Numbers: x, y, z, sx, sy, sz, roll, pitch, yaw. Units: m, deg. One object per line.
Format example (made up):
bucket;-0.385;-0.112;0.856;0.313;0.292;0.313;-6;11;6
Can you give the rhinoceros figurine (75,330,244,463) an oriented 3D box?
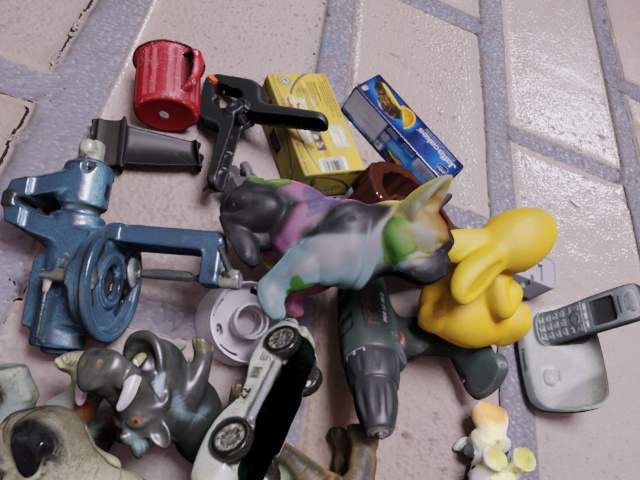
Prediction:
rhinoceros figurine;-0.143;0.145;0.493;0.190;0.073;0.112;58;42;-44

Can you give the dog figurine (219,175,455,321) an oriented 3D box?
dog figurine;0.028;-0.018;0.550;0.219;0.108;0.191;-30;73;5

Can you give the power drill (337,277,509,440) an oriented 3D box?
power drill;0.114;0.137;0.633;0.207;0.086;0.232;10;37;-20

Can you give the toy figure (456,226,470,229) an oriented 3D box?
toy figure;0.222;0.050;0.765;0.057;0.064;0.154;31;37;-59

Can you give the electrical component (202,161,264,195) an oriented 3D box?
electrical component;-0.100;-0.051;0.687;0.102;0.045;0.078;59;29;9

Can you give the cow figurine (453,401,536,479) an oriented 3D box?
cow figurine;0.200;0.279;0.626;0.068;0.098;0.167;15;40;-10

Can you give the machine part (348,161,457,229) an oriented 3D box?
machine part;0.115;-0.026;0.727;0.179;0.056;0.179;31;36;-27

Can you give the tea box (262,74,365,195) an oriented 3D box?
tea box;-0.017;-0.148;0.757;0.098;0.068;0.169;-8;67;-28

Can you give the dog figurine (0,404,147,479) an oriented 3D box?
dog figurine;-0.159;0.208;0.427;0.121;0.172;0.190;-24;82;3

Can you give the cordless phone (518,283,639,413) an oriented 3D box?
cordless phone;0.354;0.143;0.701;0.089;0.184;0.146;15;59;-22

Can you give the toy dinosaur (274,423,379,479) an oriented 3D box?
toy dinosaur;0.084;0.345;0.527;0.472;0.105;0.198;37;62;9

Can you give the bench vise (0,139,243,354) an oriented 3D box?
bench vise;-0.195;0.008;0.546;0.241;0.128;0.223;4;68;6

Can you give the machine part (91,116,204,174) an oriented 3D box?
machine part;-0.215;-0.113;0.669;0.139;0.039;0.084;7;56;-19

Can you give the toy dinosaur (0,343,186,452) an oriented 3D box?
toy dinosaur;-0.285;0.200;0.432;0.405;0.131;0.192;-3;82;-34

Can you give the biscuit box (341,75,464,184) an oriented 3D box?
biscuit box;0.127;-0.158;0.831;0.063;0.059;0.203;-37;83;-34

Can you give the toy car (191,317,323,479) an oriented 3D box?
toy car;-0.053;0.164;0.527;0.073;0.056;0.202;64;35;-29

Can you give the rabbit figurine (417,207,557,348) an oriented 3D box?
rabbit figurine;0.183;0.030;0.603;0.162;0.173;0.122;9;39;-35
